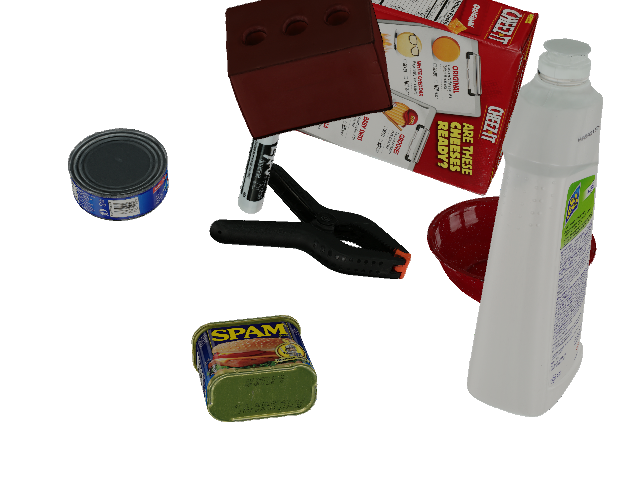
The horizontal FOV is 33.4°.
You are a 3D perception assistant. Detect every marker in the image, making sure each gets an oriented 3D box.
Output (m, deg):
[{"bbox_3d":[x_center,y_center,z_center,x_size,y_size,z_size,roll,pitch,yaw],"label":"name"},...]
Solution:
[{"bbox_3d":[-0.041,-0.063,0.760,0.020,0.020,0.121,0,-36,-14],"label":"marker"}]

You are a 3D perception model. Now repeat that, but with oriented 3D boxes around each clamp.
[{"bbox_3d":[-0.007,-0.007,1.154,0.210,0.036,0.164,27,36,14],"label":"clamp"}]

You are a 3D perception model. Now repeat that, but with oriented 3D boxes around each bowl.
[{"bbox_3d":[0.184,0.019,1.042,0.162,0.055,0.162,-1,33,0],"label":"bowl"}]

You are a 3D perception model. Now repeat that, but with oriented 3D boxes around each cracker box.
[{"bbox_3d":[0.068,-0.150,0.941,0.214,0.164,0.072,19,49,12],"label":"cracker box"}]

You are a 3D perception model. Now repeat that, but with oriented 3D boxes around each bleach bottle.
[{"bbox_3d":[0.148,-0.011,0.703,0.068,0.251,0.102,17,33,24],"label":"bleach bottle"}]

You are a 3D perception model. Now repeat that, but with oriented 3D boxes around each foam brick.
[{"bbox_3d":[-0.006,-0.095,0.556,0.078,0.053,0.051,-12,-36,10],"label":"foam brick"}]

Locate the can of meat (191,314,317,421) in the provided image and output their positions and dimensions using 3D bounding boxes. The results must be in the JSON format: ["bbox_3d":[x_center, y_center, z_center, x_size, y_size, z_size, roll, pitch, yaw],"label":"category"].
[{"bbox_3d":[-0.059,0.114,0.949,0.102,0.057,0.084,-5,27,-12],"label":"can of meat"}]

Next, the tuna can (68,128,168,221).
[{"bbox_3d":[-0.176,-0.058,0.936,0.086,0.086,0.034,0,-42,-4],"label":"tuna can"}]
